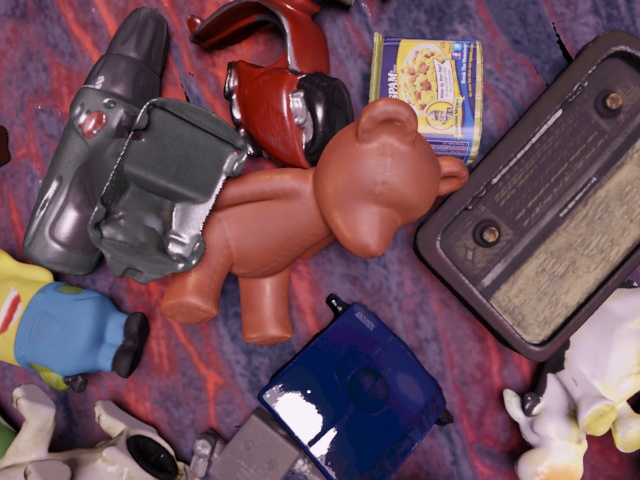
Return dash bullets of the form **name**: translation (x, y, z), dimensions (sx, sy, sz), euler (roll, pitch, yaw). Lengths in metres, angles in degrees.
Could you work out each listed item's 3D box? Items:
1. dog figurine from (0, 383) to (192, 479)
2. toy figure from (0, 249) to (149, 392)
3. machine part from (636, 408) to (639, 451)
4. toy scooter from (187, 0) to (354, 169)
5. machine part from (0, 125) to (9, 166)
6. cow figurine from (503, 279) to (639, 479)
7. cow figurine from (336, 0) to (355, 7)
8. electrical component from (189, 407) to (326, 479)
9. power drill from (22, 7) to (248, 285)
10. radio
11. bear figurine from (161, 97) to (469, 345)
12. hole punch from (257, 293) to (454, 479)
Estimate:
- **dog figurine**: translation (-0.204, 0.222, 0.385), dimensions (0.172, 0.121, 0.190), euler (37, 91, -31)
- **toy figure**: translation (-0.232, 0.069, 0.434), dimensions (0.180, 0.089, 0.082), euler (15, 46, -3)
- **machine part**: translation (0.306, 0.101, 0.391), dimensions (0.079, 0.079, 0.243), euler (36, 90, 6)
- **toy scooter**: translation (-0.046, -0.142, 0.434), dimensions (0.135, 0.075, 0.183), euler (-2, 99, 25)
- **machine part**: translation (-0.369, -0.085, 0.467), dimensions (0.179, 0.056, 0.179), euler (0, 88, 5)
- **cow figurine**: translation (0.194, 0.105, 0.398), dimensions (0.068, 0.098, 0.167), euler (38, 98, -26)
- **cow figurine**: translation (0.073, -0.272, 0.430), dimensions (0.127, 0.085, 0.195), euler (40, 93, 0)
- **electrical component**: translation (-0.054, 0.185, 0.430), dimensions (0.102, 0.045, 0.078), euler (44, 92, 6)
- **power drill**: translation (-0.139, -0.071, 0.390), dimensions (0.208, 0.086, 0.232), euler (25, 90, 45)
- **radio**: translation (0.186, -0.035, 0.409), dimensions (0.131, 0.073, 0.229), euler (43, 90, 7)
- **bear figurine**: translation (-0.001, -0.005, 0.377), dimensions (0.196, 0.120, 0.132), euler (-12, 62, 33)
- **hole punch**: translation (0.025, 0.119, 0.409), dimensions (0.116, 0.092, 0.142), euler (-43, 81, -3)
